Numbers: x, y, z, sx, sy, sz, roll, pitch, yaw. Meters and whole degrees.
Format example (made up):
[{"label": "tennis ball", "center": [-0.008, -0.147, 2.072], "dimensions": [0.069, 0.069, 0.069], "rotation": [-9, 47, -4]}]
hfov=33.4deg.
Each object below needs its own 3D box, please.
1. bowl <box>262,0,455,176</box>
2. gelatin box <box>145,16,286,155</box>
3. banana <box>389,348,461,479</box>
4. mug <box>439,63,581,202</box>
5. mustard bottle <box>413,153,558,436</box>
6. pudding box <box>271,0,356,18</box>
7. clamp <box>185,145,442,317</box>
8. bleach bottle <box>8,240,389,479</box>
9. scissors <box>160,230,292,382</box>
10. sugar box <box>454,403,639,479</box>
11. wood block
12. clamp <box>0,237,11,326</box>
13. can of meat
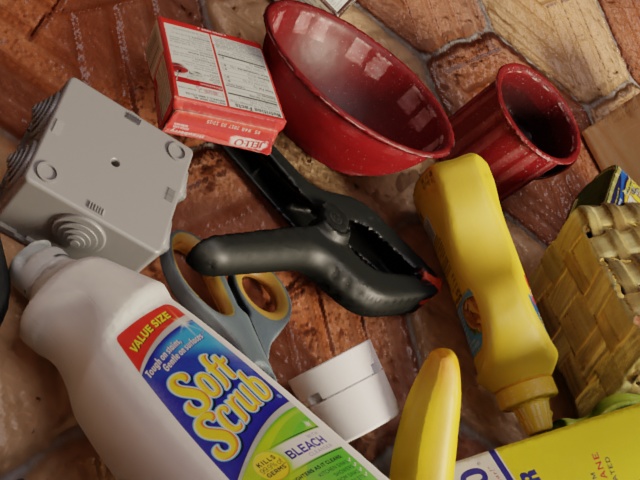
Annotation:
[{"label": "bowl", "center": [0.015, -0.096, 0.749], "dimensions": [0.162, 0.055, 0.162], "rotation": [29, 29, -18]}, {"label": "gelatin box", "center": [-0.067, -0.096, 0.666], "dimensions": [0.073, 0.030, 0.089], "rotation": [10, 41, -26]}, {"label": "banana", "center": [0.061, 0.163, 0.605], "dimensions": [0.037, 0.070, 0.198], "rotation": [10, 68, -19]}, {"label": "mug", "center": [0.157, -0.078, 0.862], "dimensions": [0.117, 0.082, 0.093], "rotation": [17, 52, -34]}, {"label": "mustard bottle", "center": [0.120, 0.042, 0.740], "dimensions": [0.058, 0.096, 0.191], "rotation": [-16, 71, -3]}, {"label": "pudding box", "center": [-0.018, -0.222, 0.840], "dimensions": [0.113, 0.039, 0.090], "rotation": [44, 42, -7]}, {"label": "clamp", "center": [-0.005, 0.001, 0.686], "dimensions": [0.209, 0.036, 0.164], "rotation": [33, 34, -23]}, {"label": "bleach bottle", "center": [-0.068, 0.086, 0.505], "dimensions": [0.251, 0.068, 0.102], "rotation": [39, 34, 23]}, {"label": "scissors", "center": [-0.026, 0.072, 0.604], "dimensions": [0.096, 0.016, 0.202], "rotation": [2, 46, -51]}, {"label": "sugar box", "center": [0.161, 0.159, 0.645], "dimensions": [0.176, 0.048, 0.093], "rotation": [-18, 69, -2]}, {"label": "wood block", "center": [0.345, -0.036, 0.999], "dimensions": [0.090, 0.090, 0.206], "rotation": [-8, 68, -45]}, {"label": "clamp", "center": [-0.186, 0.046, 0.495], "dimensions": [0.120, 0.039, 0.171], "rotation": [43, 41, -14]}, {"label": "can of meat", "center": [0.263, -0.006, 0.927], "dimensions": [0.084, 0.058, 0.102], "rotation": [43, 41, -8]}]
